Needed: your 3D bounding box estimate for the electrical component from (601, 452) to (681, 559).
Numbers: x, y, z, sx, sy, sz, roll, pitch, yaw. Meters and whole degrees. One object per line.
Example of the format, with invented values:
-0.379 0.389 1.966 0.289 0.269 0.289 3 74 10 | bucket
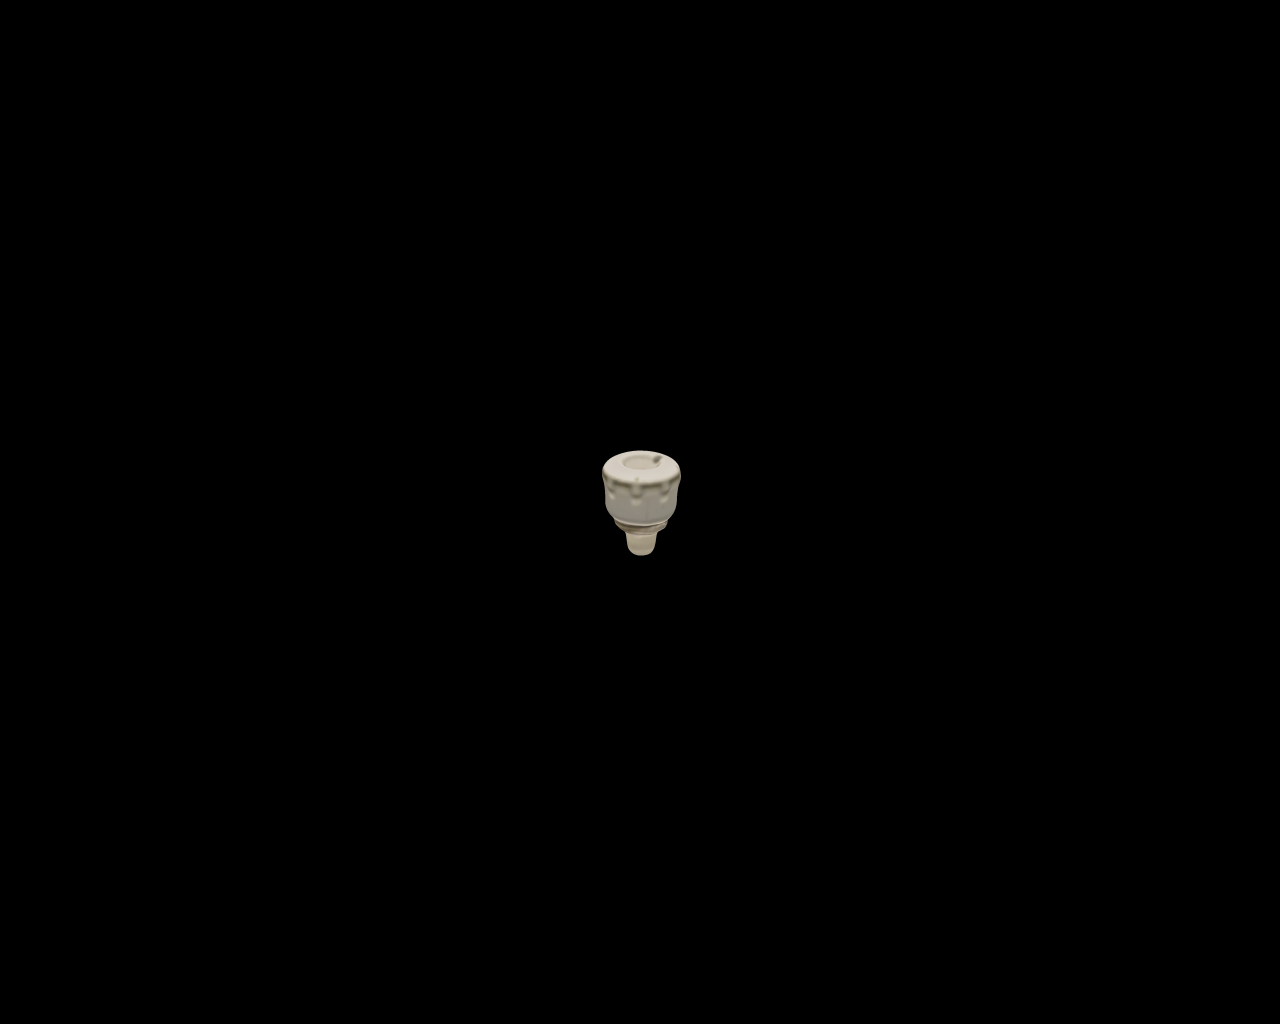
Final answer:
0.001 -0.003 0.650 0.048 0.062 0.048 0 25 0 | electrical component
